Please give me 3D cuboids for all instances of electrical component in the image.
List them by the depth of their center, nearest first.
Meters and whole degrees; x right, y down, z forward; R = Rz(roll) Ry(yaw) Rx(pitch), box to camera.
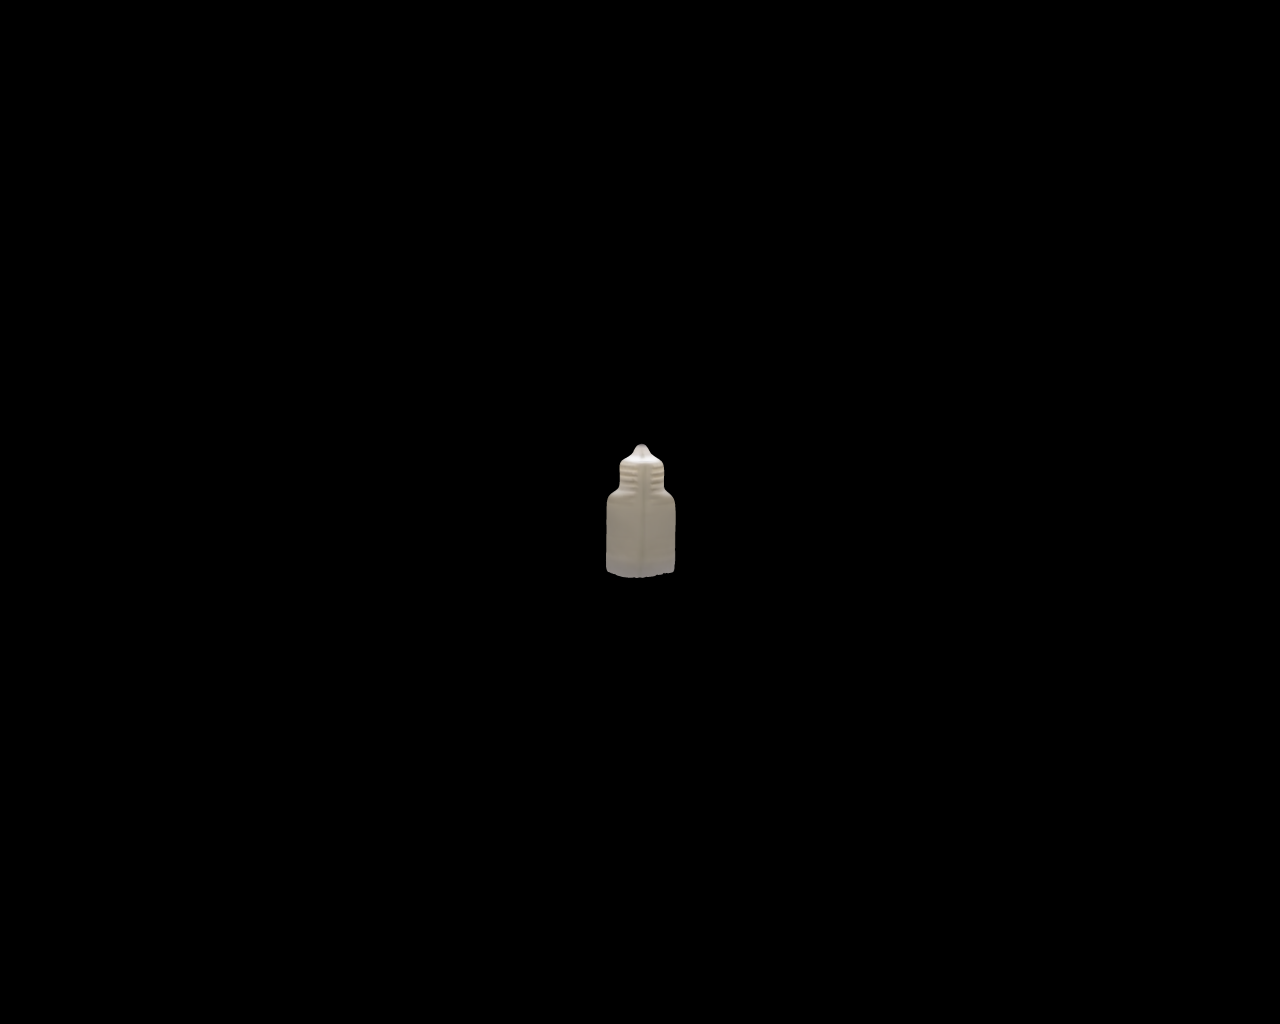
[{"bbox_3d":[0.001,-0.003,0.650,0.043,0.080,0.043,0,8,0],"label":"electrical component"}]
